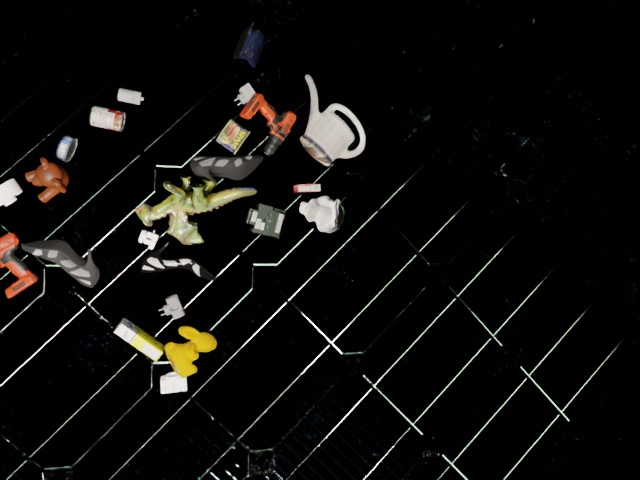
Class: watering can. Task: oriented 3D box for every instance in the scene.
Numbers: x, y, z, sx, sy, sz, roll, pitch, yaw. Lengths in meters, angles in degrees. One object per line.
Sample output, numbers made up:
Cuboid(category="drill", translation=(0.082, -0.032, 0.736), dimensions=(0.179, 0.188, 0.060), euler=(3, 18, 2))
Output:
Cuboid(category="watering can", translation=(0.013, -0.423, 1.908), dimensions=(0.345, 0.104, 0.225), euler=(43, 83, -13))

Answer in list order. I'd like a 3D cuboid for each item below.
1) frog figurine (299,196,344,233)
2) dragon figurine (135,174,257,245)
Cuboid(category="frog figurine", translation=(0.006, -0.098, 1.939), dimensions=(0.159, 0.124, 0.136), euler=(3, 104, 22))
Cuboid(category="dragon figurine", translation=(-0.444, -0.099, 1.831), dimensions=(0.410, 0.124, 0.239), euler=(8, 108, -12))
